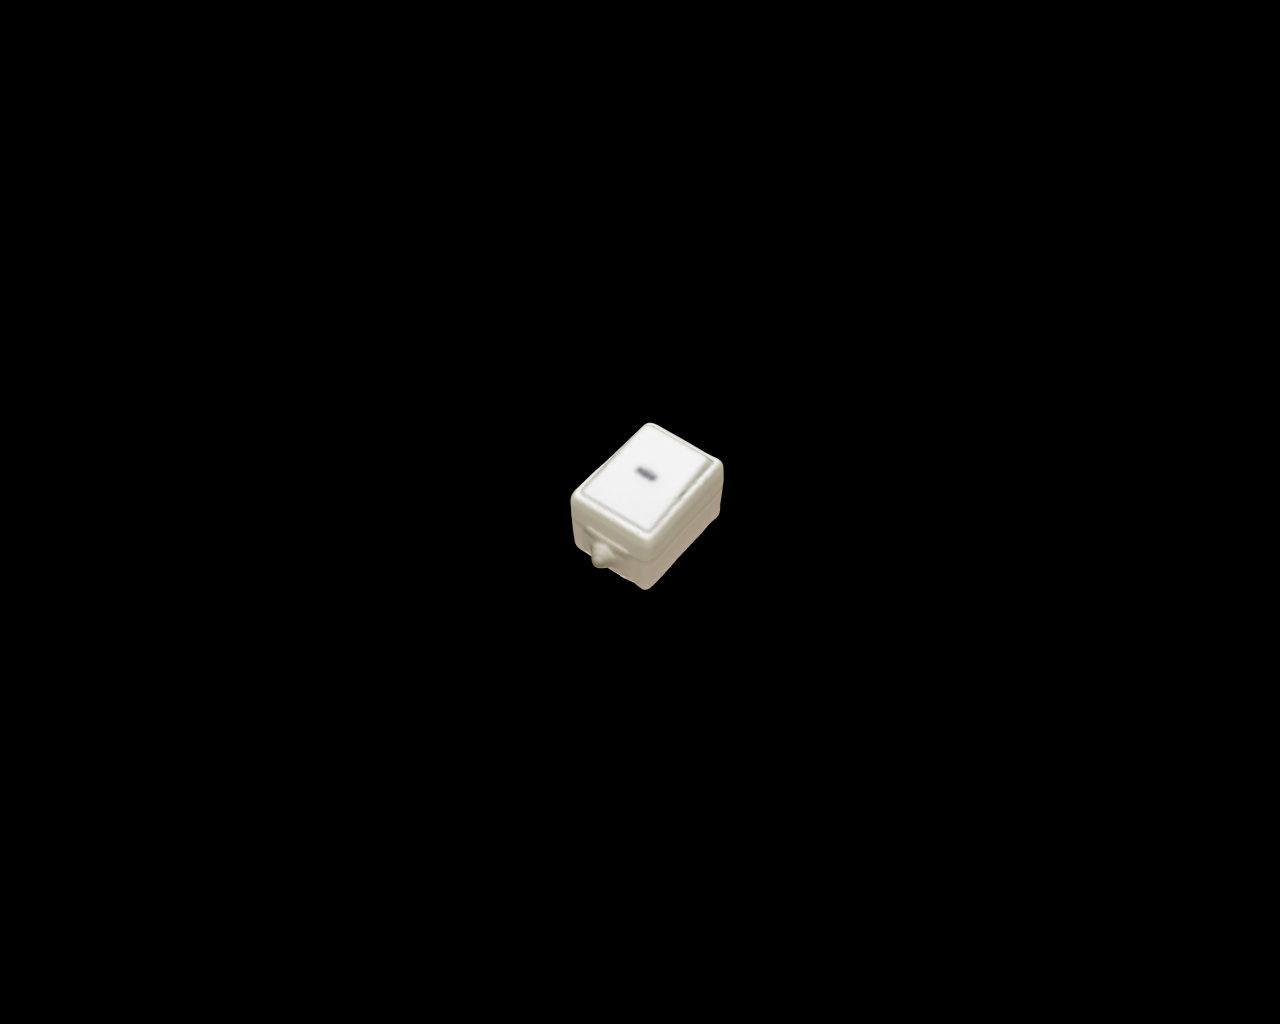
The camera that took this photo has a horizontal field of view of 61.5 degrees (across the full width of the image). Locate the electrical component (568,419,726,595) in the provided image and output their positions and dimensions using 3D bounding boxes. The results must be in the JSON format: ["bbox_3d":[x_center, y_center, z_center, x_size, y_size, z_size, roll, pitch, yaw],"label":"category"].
[{"bbox_3d":[0.001,-0.003,0.650,0.062,0.096,0.061,32,-32,22],"label":"electrical component"}]
